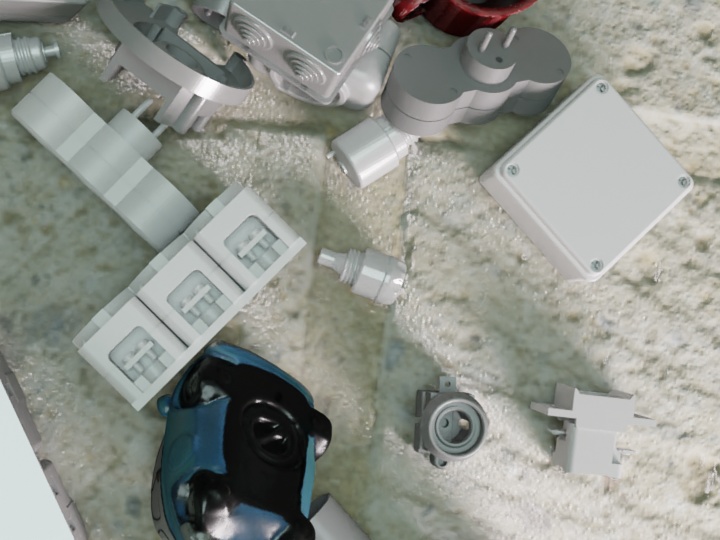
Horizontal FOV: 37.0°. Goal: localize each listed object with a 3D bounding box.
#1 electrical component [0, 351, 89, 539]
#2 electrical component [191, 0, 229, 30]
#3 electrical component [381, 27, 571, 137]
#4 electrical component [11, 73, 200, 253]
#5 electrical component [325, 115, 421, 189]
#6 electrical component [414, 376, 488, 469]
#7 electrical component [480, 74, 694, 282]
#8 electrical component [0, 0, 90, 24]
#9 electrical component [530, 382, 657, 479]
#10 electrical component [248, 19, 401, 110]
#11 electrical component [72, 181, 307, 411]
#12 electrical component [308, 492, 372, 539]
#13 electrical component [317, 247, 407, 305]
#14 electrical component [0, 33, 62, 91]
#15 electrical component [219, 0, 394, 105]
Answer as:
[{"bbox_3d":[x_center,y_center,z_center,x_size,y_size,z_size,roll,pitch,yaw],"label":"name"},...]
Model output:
[{"bbox_3d":[-0.256,0.144,0.703,0.105,0.060,0.186,-25,91,-9],"label":"electrical component"},{"bbox_3d":[-0.082,-0.210,0.757,0.043,0.043,0.081,25,84,-7],"label":"electrical component"},{"bbox_3d":[0.086,-0.142,0.747,0.138,0.073,0.052,-14,65,-22],"label":"electrical component"},{"bbox_3d":[-0.161,-0.084,0.733,0.138,0.052,0.073,44,82,-5],"label":"electrical component"},{"bbox_3d":[0.016,-0.091,0.767,0.078,0.040,0.040,-33,92,-9],"label":"electrical component"},{"bbox_3d":[0.062,0.108,0.755,0.048,0.055,0.066,4,86,-8],"label":"electrical component"},{"bbox_3d":[0.163,-0.064,0.780,0.109,0.056,0.108,-43,94,-8],"label":"electrical component"},{"bbox_3d":[-0.236,-0.200,0.712,0.096,0.061,0.061,-6,88,-32],"label":"electrical component"},{"bbox_3d":[0.167,0.117,0.778,0.081,0.042,0.063,8,88,-8],"label":"electrical component"},{"bbox_3d":[-0.027,-0.153,0.752,0.095,0.054,0.059,21,75,-7],"label":"electrical component"},{"bbox_3d":[-0.114,0.016,0.716,0.061,0.089,0.150,45,82,-4],"label":"electrical component"},{"bbox_3d":[-0.010,0.199,0.746,0.043,0.043,0.081,-42,94,-8],"label":"electrical component"},{"bbox_3d":[0.000,0.000,0.763,0.061,0.035,0.035,21,84,-4],"label":"electrical component"},{"bbox_3d":[-0.244,-0.142,0.730,0.078,0.040,0.040,-13,89,-9],"label":"electrical component"},{"bbox_3d":[-0.031,-0.172,0.700,0.100,0.048,0.099,34,73,-4],"label":"electrical component"}]
